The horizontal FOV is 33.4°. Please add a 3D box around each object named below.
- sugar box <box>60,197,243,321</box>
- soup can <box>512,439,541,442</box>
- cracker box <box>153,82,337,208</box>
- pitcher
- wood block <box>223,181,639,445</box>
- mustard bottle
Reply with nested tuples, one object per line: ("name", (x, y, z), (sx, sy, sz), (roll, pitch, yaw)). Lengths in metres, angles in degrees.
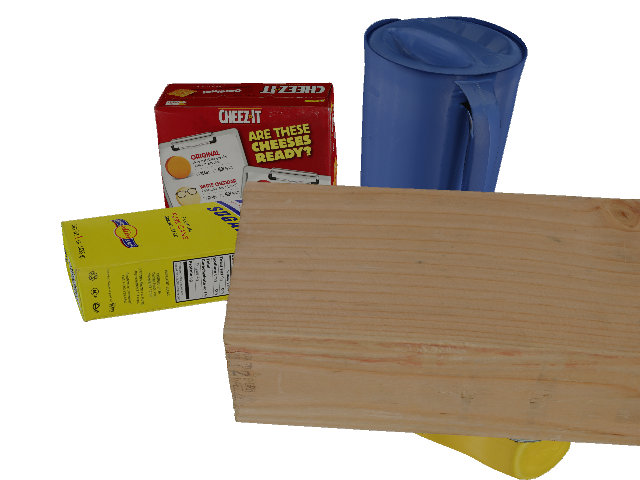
("sugar box", (-0.086, 0.007, 0.745), (0.176, 0.048, 0.093), (-11, 25, -15))
("soup can", (0.140, 0.089, 0.755), (0.068, 0.068, 0.102), (0, 20, -1))
("cracker box", (-0.066, -0.045, 1.042), (0.164, 0.214, 0.072), (0, 30, 4))
("pitcher", (0.097, -0.059, 0.917), (0.145, 0.243, 0.149), (19, 35, 23))
("wood block", (0.063, 0.036, 0.518), (0.206, 0.091, 0.090), (3, -36, 3))
("mustard bottle", (0.136, 0.166, 1.023), (0.192, 0.058, 0.096), (17, 23, 41))
